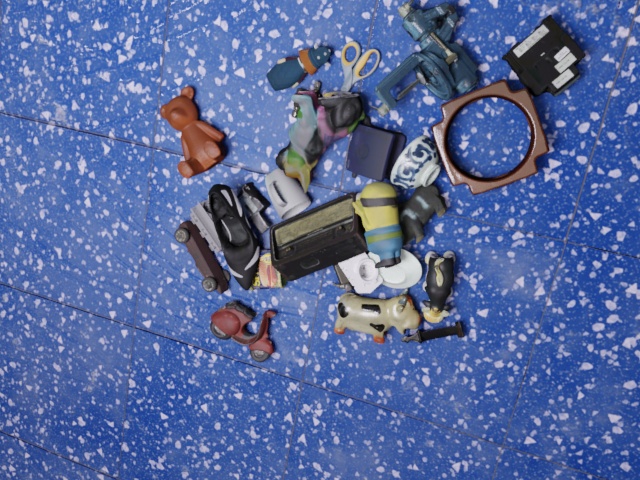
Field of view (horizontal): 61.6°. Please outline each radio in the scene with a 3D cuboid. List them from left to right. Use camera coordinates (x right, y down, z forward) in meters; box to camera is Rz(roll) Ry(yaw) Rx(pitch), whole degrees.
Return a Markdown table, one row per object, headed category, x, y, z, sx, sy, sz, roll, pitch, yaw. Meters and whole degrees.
| category | x | y | z | sx | sy | sz | roll | pitch | yaw |
| --- | --- | --- | --- | --- | --- | --- | --- | --- | --- |
| radio | -0.002 | -0.004 | 1.213 | 0.230 | 0.131 | 0.073 | -23 | 135 | 21 |

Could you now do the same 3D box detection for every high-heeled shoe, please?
| category | x | y | z | sx | sy | sz | roll | pitch | yaw |
| --- | --- | --- | --- | --- | --- | --- | --- | --- | --- |
| high-heeled shoe | -0.197 | -0.003 | 1.213 | 0.086 | 0.145 | 0.248 | -14 | 89 | 5 |

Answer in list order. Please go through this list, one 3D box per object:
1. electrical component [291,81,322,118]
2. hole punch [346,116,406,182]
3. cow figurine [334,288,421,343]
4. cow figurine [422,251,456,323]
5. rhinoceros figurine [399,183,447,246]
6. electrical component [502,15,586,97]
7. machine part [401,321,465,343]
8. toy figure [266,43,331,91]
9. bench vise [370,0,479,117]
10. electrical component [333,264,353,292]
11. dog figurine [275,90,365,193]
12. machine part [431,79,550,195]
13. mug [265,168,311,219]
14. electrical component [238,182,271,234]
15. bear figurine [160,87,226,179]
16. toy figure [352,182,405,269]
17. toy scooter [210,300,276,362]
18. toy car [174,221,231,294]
| category | x | y | z | sx | sy | sz | roll | pitch | yaw |
| --- | --- | --- | --- | --- | --- | --- | --- | --- | --- |
| electrical component | -0.030 | -0.318 | 1.222 | 0.063 | 0.021 | 0.094 | 21 | 106 | 13 |
| hole punch | 0.115 | -0.191 | 1.171 | 0.116 | 0.092 | 0.142 | 17 | 109 | 17 |
| cow figurine | 0.135 | 0.167 | 1.236 | 0.195 | 0.085 | 0.127 | 10 | 111 | 12 |
| cow figurine | 0.261 | 0.111 | 1.178 | 0.068 | 0.098 | 0.167 | 4 | 102 | 9 |
| rhinoceros figurine | 0.191 | -0.045 | 1.181 | 0.112 | 0.073 | 0.190 | 47 | 110 | 2 |
| electrical component | 0.444 | -0.348 | 1.054 | 0.115 | 0.058 | 0.134 | -39 | 88 | 22 |
| machine part | 0.255 | 0.213 | 1.218 | 0.139 | 0.084 | 0.039 | -12 | 71 | 10 |
| toy figure | -0.045 | -0.387 | 1.195 | 0.154 | 0.064 | 0.058 | -25 | 55 | 15 |
| bench vise | 0.196 | -0.353 | 1.085 | 0.240 | 0.129 | 0.223 | -42 | 106 | 2 |
| electrical component | 0.059 | 0.069 | 1.262 | 0.078 | 0.045 | 0.102 | -28 | 95 | -8 |
| dog figurine | -0.002 | -0.215 | 1.184 | 0.192 | 0.108 | 0.219 | 4 | 116 | 2 |
| machine part | 0.345 | -0.207 | 1.097 | 0.201 | 0.087 | 0.201 | -20 | 96 | 20 |
| mug | -0.087 | -0.111 | 1.241 | 0.081 | 0.109 | 0.107 | -37 | 76 | 27 |
| electrical component | -0.158 | -0.073 | 1.295 | 0.119 | 0.048 | 0.075 | 47 | 110 | 3 |
| bear figurine | -0.307 | -0.257 | 1.265 | 0.120 | 0.132 | 0.195 | -30 | 97 | 14 |
| toy figure | 0.133 | -0.033 | 1.128 | 0.089 | 0.082 | 0.180 | -16 | 83 | 19 |
| toy scooter | -0.181 | 0.209 | 1.344 | 0.184 | 0.075 | 0.135 | 32 | 108 | 6 |
| toy car | -0.293 | 0.045 | 1.339 | 0.053 | 0.089 | 0.202 | -27 | 93 | 19 |
